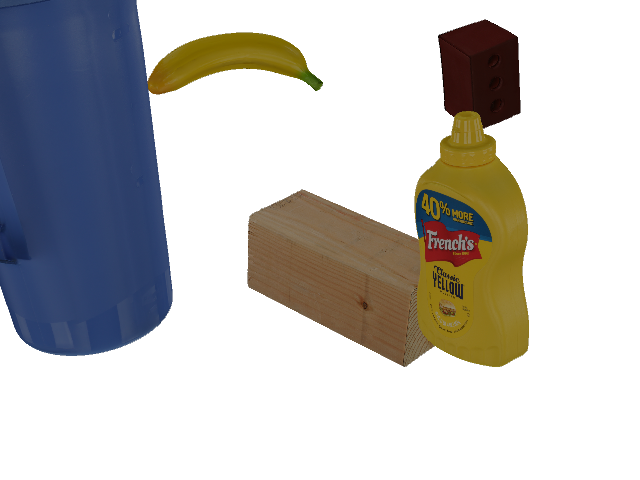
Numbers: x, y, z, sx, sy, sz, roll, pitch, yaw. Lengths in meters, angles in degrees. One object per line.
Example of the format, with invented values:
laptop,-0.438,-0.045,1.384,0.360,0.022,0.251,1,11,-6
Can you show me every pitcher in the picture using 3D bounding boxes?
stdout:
pitcher,-0.170,-0.048,0.663,0.149,0.243,0.145,-11,28,-9

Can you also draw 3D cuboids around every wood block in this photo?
wood block,0.031,0.034,1.083,0.206,0.091,0.090,25,37,33

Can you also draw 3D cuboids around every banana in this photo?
banana,-0.091,-0.183,1.093,0.197,0.070,0.037,-8,-40,-29

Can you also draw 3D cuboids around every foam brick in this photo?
foam brick,0.143,-0.148,0.954,0.053,0.078,0.051,-23,37,-17

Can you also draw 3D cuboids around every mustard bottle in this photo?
mustard bottle,0.113,-0.005,0.809,0.058,0.192,0.096,-21,30,-32
